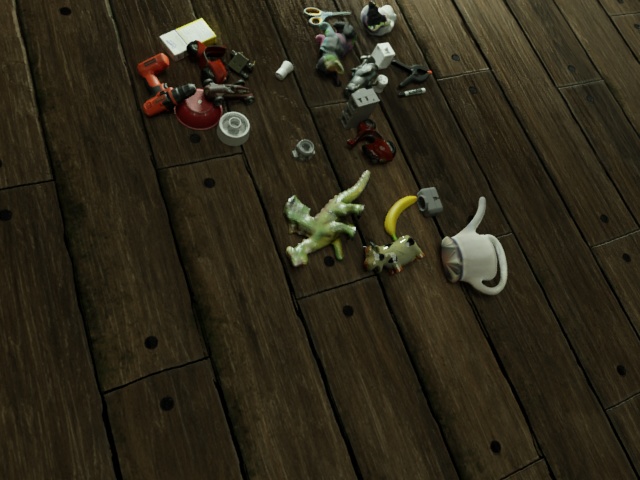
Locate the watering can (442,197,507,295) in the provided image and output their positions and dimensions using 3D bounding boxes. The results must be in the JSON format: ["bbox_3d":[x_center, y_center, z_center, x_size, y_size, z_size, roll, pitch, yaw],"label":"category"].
[{"bbox_3d":[0.511,0.019,1.736,0.224,0.102,0.353,-2,68,-16],"label":"watering can"}]

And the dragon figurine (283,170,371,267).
[{"bbox_3d":[0.005,-0.083,1.644,0.243,0.120,0.419,18,62,1],"label":"dragon figurine"}]

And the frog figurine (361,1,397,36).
[{"bbox_3d":[0.238,-0.890,2.074,0.138,0.120,0.162,30,27,7],"label":"frog figurine"}]
